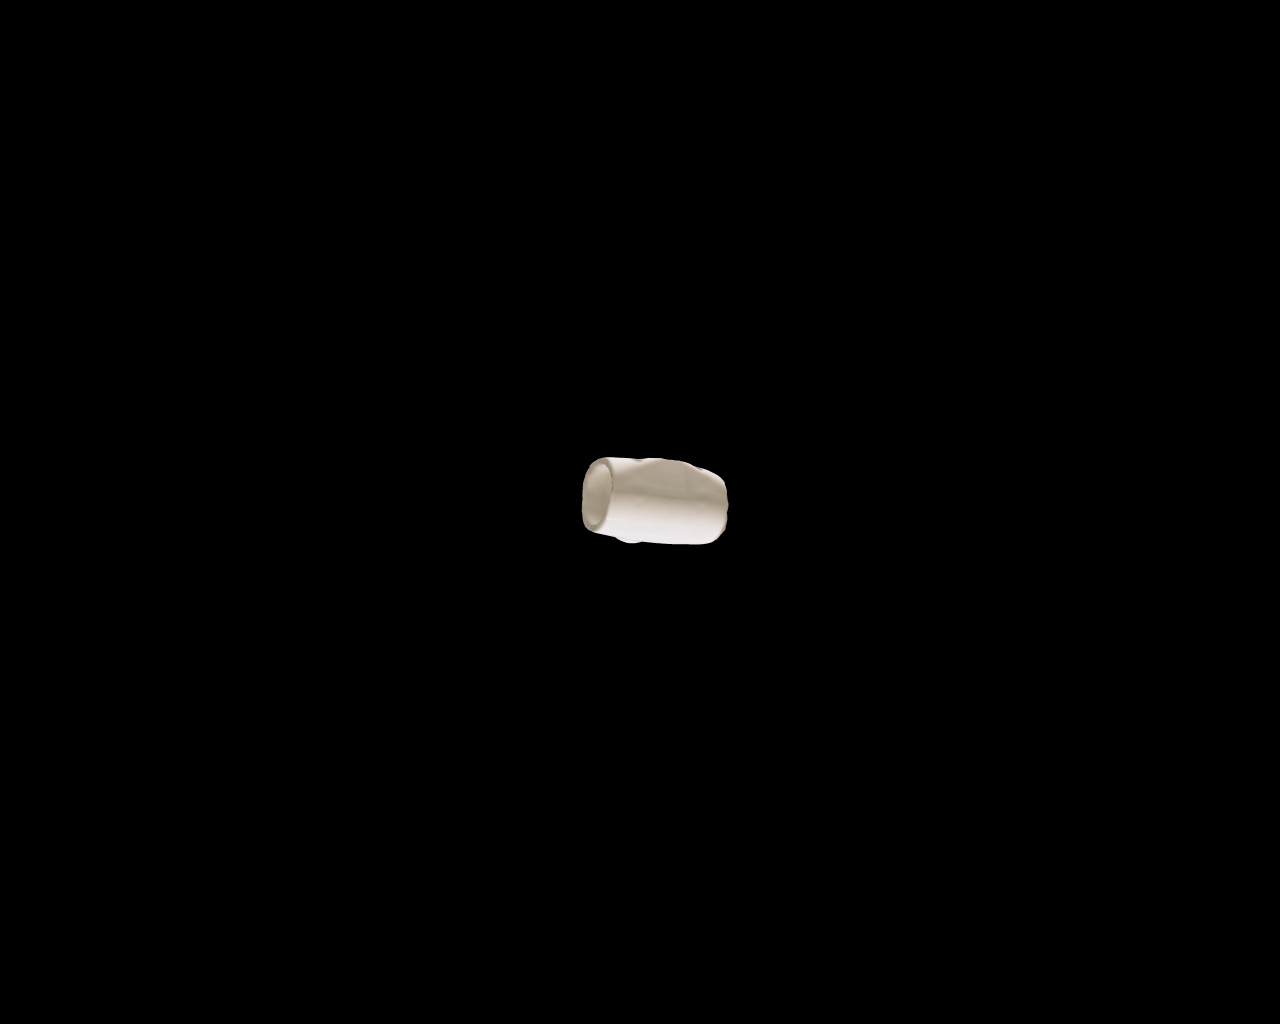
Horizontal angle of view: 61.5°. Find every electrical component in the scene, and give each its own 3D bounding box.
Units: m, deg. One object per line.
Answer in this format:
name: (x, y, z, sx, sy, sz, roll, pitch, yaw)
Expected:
electrical component: (0.001, -0.003, 0.650, 0.077, 0.044, 0.079, 7, -15, -26)
